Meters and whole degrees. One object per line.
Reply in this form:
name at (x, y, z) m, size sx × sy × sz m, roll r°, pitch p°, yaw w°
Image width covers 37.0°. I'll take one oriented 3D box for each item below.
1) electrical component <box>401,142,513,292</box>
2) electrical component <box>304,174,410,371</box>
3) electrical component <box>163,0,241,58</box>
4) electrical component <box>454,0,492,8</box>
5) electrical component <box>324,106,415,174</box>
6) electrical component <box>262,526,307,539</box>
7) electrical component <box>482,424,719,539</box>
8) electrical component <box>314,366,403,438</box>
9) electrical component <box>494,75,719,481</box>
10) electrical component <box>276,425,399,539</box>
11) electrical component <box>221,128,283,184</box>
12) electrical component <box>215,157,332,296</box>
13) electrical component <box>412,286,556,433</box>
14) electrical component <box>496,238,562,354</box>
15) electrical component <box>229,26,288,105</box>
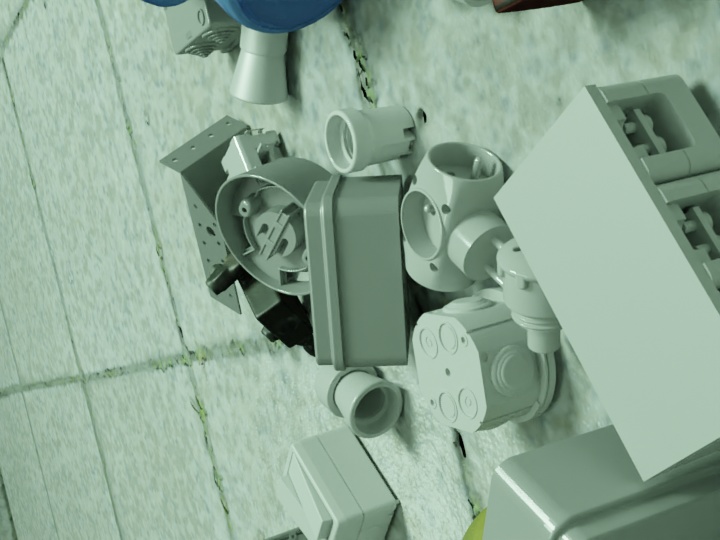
electrical component at (0.062, -0.020, 0.611) m, size 0.079 × 0.044 × 0.077 m, roll 48°, pitch 141°, yaw 41°
electrical component at (0.000, 0.000, 0.685) m, size 0.078 × 0.057 × 0.113 m, roll -77°, pitch -16°, yaw -72°
electrical component at (-0.122, -0.223, 0.849) m, size 0.100 × 0.048 × 0.099 m, roll -12°, pitch 91°, yaw 61°
electrical component at (0.047, -0.166, 0.579) m, size 0.065 × 0.044 × 0.044 m, roll 36°, pitch 132°, yaw 44°
electrical component at (0.007, -0.084, 0.681) m, size 0.040 × 0.046 × 0.040 m, roll 34°, pitch 130°, yaw 52°
electrical component at (-0.061, 0.254, 0.899) m, size 0.061 × 0.096 × 0.061 m, roll 67°, pitch 151°, yaw 16°
electrical component at (0.119, 0.121, 0.499) m, size 0.057 × 0.113 × 0.078 m, roll 44°, pitch 138°, yaw 49°
electrical component at (-0.002, 0.089, 0.775) m, size 0.055 × 0.045 × 0.045 m, roll 33°, pitch 130°, yaw 52°
electrical component at (0.135, 0.001, 0.471) m, size 0.150 × 0.062 × 0.089 m, roll 65°, pitch 150°, yaw 20°
electrical component at (-0.024, 0.170, 0.832) m, size 0.096 × 0.061 × 0.061 m, roll 54°, pitch 145°, yaw 35°
electrical component at (-0.078, -0.072, 0.844) m, size 0.081 × 0.042 × 0.063 m, roll -52°, pitch 55°, yaw 55°
electrical component at (-0.054, -0.031, 0.767) m, size 0.099 × 0.064 × 0.099 m, roll 13°, pitch 120°, yaw 24°
electrical component at (0.071, 0.053, 0.621) m, size 0.080 × 0.051 × 0.080 m, roll 34°, pitch 130°, yaw 52°
electrical component at (0.097, 0.014, 0.566) m, size 0.048 × 0.048 × 0.062 m, roll 36°, pitch 139°, yaw 50°
electrical component at (-0.072, -0.160, 0.797) m, size 0.044 × 0.044 × 0.065 m, roll 42°, pitch 132°, yaw 47°
